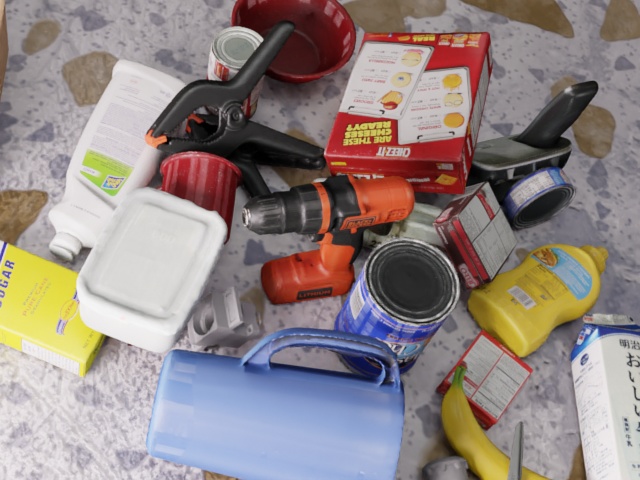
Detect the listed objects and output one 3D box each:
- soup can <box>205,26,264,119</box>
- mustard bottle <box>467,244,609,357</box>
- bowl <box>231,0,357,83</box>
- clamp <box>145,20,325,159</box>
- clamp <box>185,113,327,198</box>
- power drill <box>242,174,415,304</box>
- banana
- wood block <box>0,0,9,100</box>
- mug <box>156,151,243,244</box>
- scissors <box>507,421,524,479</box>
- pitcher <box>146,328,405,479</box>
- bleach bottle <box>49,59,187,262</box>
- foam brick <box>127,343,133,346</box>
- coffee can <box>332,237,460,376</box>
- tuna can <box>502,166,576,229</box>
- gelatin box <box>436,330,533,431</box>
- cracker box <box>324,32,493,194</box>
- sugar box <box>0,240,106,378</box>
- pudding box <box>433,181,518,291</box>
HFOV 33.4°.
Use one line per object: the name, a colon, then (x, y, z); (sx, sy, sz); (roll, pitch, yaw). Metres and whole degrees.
soup can: (-0.102, -0.197, 1.276); (0.068, 0.102, 0.068); (6, 57, -9)
mustard bottle: (0.270, 0.055, 1.250); (0.191, 0.058, 0.096); (-29, 59, -28)
bowl: (-0.038, -0.254, 1.358); (0.162, 0.055, 0.162); (7, 58, -11)
clamp: (-0.093, -0.135, 1.209); (0.209, 0.036, 0.164); (-28, 111, -17)
clamp: (-0.078, -0.102, 1.266); (0.171, 0.039, 0.120); (40, 49, 8)
power drill: (-0.007, 0.001, 1.132); (0.184, 0.188, 0.057); (-6, 63, -20)
banana: (0.191, 0.227, 1.126); (0.070, 0.037, 0.198); (-44, 83, 12)
wood block: (-0.405, -0.166, 1.185); (0.090, 0.091, 0.206); (5, 59, -11)
mug: (-0.147, -0.038, 1.186); (0.117, 0.093, 0.081); (-5, 61, 18)
scissors: (0.174, 0.288, 1.082); (0.096, 0.016, 0.202); (-3, 74, -8)
pitcher: (-0.041, 0.171, 1.051); (0.242, 0.145, 0.149); (12, 60, -5)
bleach bottle: (-0.238, -0.086, 1.199); (0.102, 0.068, 0.250); (21, 60, 7)
foam brick: (-0.180, 0.066, 1.127); (0.053, 0.051, 0.078); (-4, 60, -18)
coffee can: (0.078, 0.076, 1.137); (0.102, 0.140, 0.103); (7, 58, -11)
tuna can: (0.266, -0.052, 1.299); (0.086, 0.086, 0.034); (-16, 63, -23)
gelatin box: (0.183, 0.156, 1.184); (0.073, 0.030, 0.089); (38, 57, 8)
cracker box: (0.113, -0.158, 1.297); (0.164, 0.072, 0.213); (4, 54, 19)
sugar box: (-0.303, 0.063, 1.100); (0.176, 0.048, 0.093); (23, 56, -2)
pudding box: (0.181, -0.007, 1.235); (0.090, 0.039, 0.113); (62, 37, -11)
